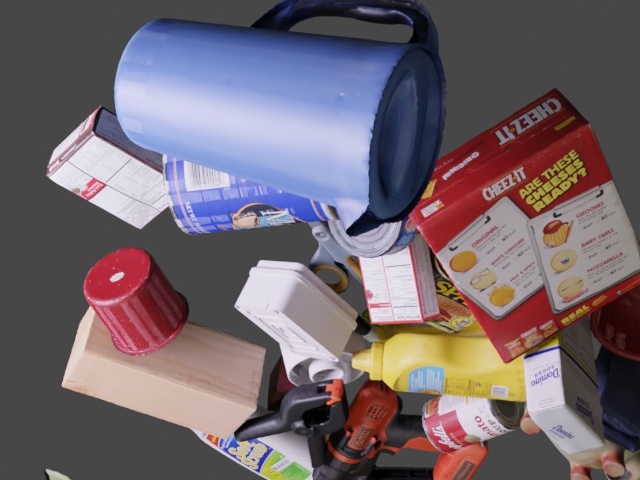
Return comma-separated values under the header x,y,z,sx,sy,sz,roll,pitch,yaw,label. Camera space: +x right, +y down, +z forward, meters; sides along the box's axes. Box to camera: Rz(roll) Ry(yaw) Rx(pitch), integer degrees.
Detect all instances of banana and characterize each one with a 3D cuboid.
x,y,z,sx,sy,sz,roll,pitch,yaw,label
0.147,0.103,1.168,0.198,0.037,0.069,-3,142,13,banana

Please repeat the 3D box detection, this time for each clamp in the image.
x,y,z,sx,sy,sz,roll,pitch,yaw,label
0.072,0.323,1.460,0.164,0.036,0.210,33,132,-28,clamp
-0.028,0.209,1.247,0.120,0.039,0.172,12,137,-14,clamp

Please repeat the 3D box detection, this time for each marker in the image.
x,y,z,sx,sy,sz,roll,pitch,yaw,label
0.073,0.117,1.213,0.020,0.020,0.121,-26,131,35,marker

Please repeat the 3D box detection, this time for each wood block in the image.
x,y,z,sx,sy,sz,roll,pitch,yaw,label
-0.178,0.146,1.234,0.206,0.090,0.091,22,140,-17,wood block

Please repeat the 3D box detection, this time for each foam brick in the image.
x,y,z,sx,sy,sz,roll,pitch,yaw,label
-0.019,0.179,1.280,0.078,0.051,0.053,14,141,-9,foam brick

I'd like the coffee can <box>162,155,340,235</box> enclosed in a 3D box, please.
x,y,z,sx,sy,sz,roll,pitch,yaw,label
-0.054,-0.061,0.939,0.140,0.102,0.102,-6,140,16,coffee can

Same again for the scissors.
x,y,z,sx,sy,sz,roll,pitch,yaw,label
-0.007,0.001,1.081,0.096,0.016,0.201,-25,131,35,scissors

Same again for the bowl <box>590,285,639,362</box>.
x,y,z,sx,sy,sz,roll,pitch,yaw,label
0.350,0.058,1.063,0.162,0.055,0.162,5,142,3,bowl

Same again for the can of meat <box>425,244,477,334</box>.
x,y,z,sx,sy,sz,roll,pitch,yaw,label
0.132,0.046,1.084,0.102,0.057,0.084,26,140,-22,can of meat

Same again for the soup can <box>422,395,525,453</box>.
x,y,z,sx,sy,sz,roll,pitch,yaw,label
0.178,0.201,1.238,0.068,0.068,0.102,33,137,-29,soup can

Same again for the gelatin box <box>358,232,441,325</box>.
x,y,z,sx,sy,sz,roll,pitch,yaw,label
0.077,0.038,1.046,0.030,0.089,0.073,-14,-176,-41,gelatin box

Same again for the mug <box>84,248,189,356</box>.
x,y,z,sx,sy,sz,roll,pitch,yaw,label
-0.206,0.059,1.141,0.117,0.093,0.081,25,152,41,mug

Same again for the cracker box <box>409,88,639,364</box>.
x,y,z,sx,sy,sz,roll,pitch,yaw,label
0.186,-0.007,0.952,0.164,0.072,0.213,-32,130,6,cracker box

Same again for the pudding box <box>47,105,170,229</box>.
x,y,z,sx,sy,sz,roll,pitch,yaw,label
-0.187,-0.066,1.008,0.113,0.039,0.090,30,136,-29,pudding box

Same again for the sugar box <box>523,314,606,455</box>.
x,y,z,sx,sy,sz,roll,pitch,yaw,label
0.235,0.111,1.050,0.048,0.176,0.093,-20,135,30,sugar box

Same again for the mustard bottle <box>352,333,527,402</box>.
x,y,z,sx,sy,sz,roll,pitch,yaw,label
0.130,0.133,1.130,0.191,0.058,0.096,3,153,7,mustard bottle

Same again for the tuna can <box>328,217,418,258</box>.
x,y,z,sx,sy,sz,roll,pitch,yaw,label
0.049,-0.026,0.980,0.086,0.086,0.033,-27,171,35,tuna can

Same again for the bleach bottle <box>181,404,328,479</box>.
x,y,z,sx,sy,sz,roll,pitch,yaw,label
-0.102,0.246,1.372,0.250,0.068,0.103,31,135,-24,bleach bottle

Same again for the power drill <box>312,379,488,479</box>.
x,y,z,sx,sy,sz,roll,pitch,yaw,label
0.100,0.265,1.334,0.187,0.057,0.185,17,123,-17,power drill

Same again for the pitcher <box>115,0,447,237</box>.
x,y,z,sx,sy,sz,roll,pitch,yaw,label
-0.030,-0.111,0.824,0.243,0.149,0.145,15,124,26,pitcher
